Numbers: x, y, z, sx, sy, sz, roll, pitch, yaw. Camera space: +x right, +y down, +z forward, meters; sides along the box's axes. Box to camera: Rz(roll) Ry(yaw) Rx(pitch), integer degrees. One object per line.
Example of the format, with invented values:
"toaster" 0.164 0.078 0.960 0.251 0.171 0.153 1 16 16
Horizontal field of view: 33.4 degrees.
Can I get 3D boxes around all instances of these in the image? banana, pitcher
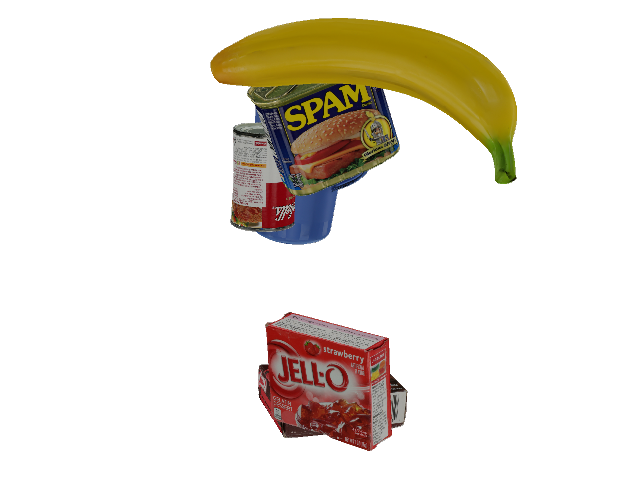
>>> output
"banana" 0.032 -0.094 0.601 0.198 0.069 0.037 22 -30 25
"pitcher" -0.016 -0.120 1.369 0.144 0.243 0.149 -2 24 -21

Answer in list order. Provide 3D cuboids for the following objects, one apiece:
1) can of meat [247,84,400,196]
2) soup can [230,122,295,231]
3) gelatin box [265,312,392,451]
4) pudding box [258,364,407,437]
"can of meat" 0.005 -0.093 0.834 0.102 0.084 0.057 -23 27 -8
"soup can" -0.059 -0.067 1.109 0.068 0.102 0.068 2 17 -1
"gelatin box" 0.005 0.095 0.724 0.089 0.073 0.030 12 23 36
"pudding box" 0.009 0.136 0.942 0.113 0.039 0.090 -1 15 -17
